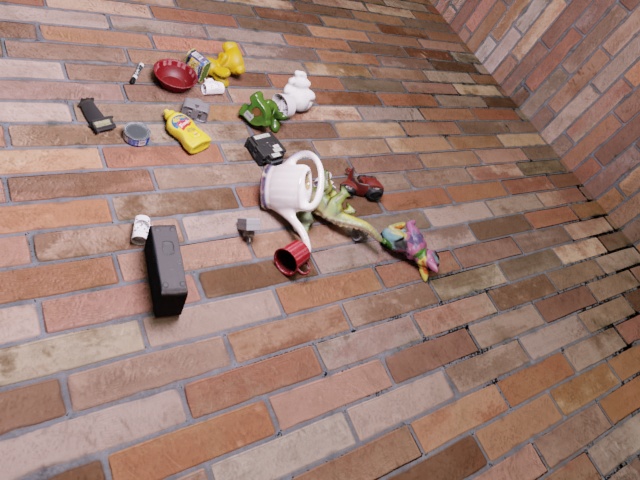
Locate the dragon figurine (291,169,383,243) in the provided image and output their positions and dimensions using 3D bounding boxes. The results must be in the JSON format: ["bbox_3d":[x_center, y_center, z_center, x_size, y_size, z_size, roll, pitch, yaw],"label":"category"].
[{"bbox_3d":[0.005,-0.090,1.784,0.245,0.119,0.415,-34,69,-21],"label":"dragon figurine"}]

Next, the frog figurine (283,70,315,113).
[{"bbox_3d":[-0.081,-0.607,2.112,0.137,0.156,0.126,16,50,-18],"label":"frog figurine"}]

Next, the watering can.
[{"bbox_3d":[-0.099,-0.131,1.702,0.224,0.103,0.351,3,79,22],"label":"watering can"}]
